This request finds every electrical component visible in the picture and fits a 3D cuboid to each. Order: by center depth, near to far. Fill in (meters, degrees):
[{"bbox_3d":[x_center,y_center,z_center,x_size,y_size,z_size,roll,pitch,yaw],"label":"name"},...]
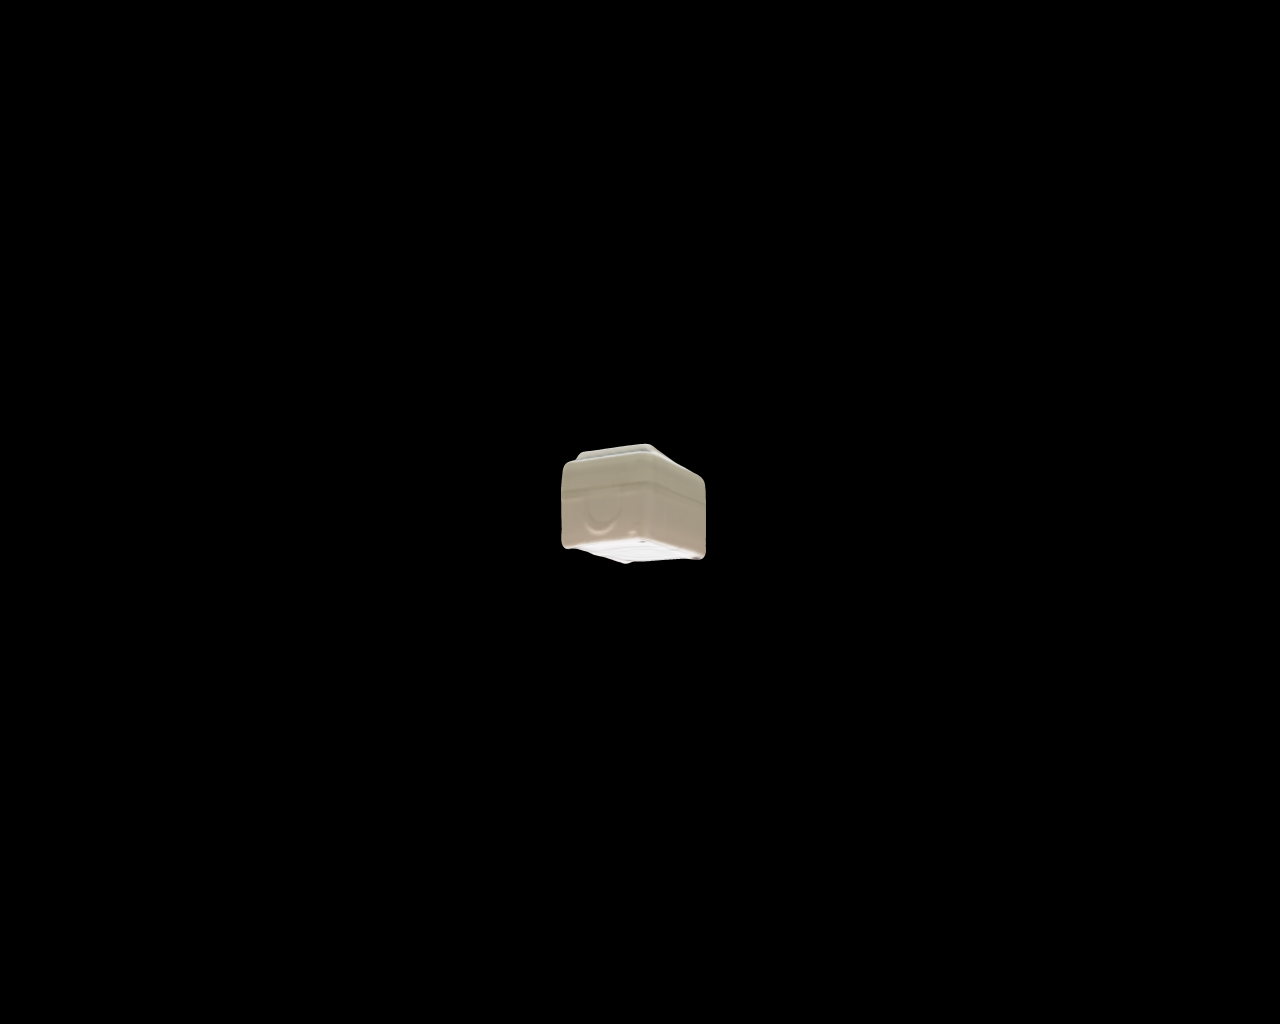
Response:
[{"bbox_3d":[0.001,-0.003,0.650,0.062,0.061,0.096,-6,-13,27],"label":"electrical component"}]
